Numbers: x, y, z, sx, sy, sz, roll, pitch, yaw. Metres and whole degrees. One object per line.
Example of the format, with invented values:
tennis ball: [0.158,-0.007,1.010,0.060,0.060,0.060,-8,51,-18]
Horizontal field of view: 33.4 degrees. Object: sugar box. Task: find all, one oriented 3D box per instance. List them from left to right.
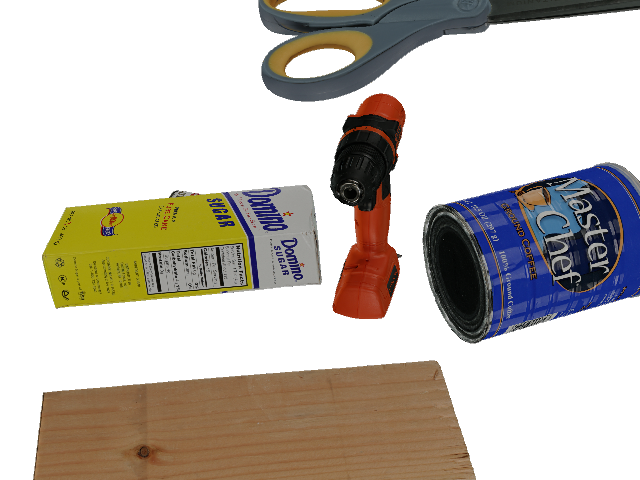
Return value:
sugar box: [-0.089,0.002,0.720,0.176,0.048,0.093,-8,23,0]

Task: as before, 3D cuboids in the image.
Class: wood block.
wood block: [-0.034,0.129,0.545,0.206,0.090,0.091,-4,37,-6]

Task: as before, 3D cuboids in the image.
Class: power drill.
power drill: [0.043,-0.024,0.989,0.057,0.188,0.184,8,30,11]

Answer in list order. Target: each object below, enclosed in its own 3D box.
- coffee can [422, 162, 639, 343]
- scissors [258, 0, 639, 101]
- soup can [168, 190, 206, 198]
coffee can: [0.159,0.008,0.777,0.140,0.103,0.103,-14,4,-16]
scissors: [0.058,-0.095,0.503,0.202,0.096,0.016,9,-38,20]
soup can: [-0.111,-0.013,1.135,0.102,0.068,0.068,10,2,10]
